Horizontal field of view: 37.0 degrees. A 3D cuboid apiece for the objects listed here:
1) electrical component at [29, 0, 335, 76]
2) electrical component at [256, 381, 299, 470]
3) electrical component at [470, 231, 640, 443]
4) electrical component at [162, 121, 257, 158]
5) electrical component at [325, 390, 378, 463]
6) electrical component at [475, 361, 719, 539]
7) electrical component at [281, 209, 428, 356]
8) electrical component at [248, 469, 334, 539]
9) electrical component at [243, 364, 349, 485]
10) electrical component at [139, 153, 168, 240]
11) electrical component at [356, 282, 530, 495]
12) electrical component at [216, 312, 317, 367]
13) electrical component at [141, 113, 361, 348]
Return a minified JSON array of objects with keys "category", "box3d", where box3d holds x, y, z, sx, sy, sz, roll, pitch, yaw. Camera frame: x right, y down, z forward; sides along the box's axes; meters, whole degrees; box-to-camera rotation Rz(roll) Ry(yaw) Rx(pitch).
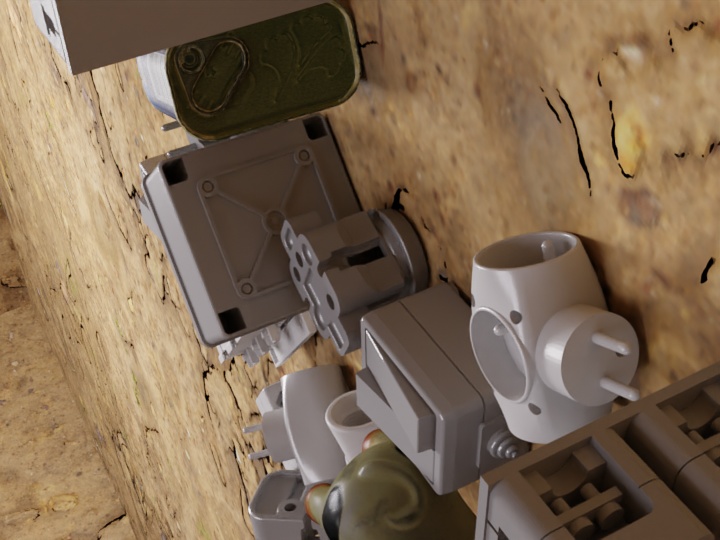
[{"category":"electrical component","box3d":[-0.081,-0.162,0.501,0.061,0.150,0.089,47,150,43]},{"category":"electrical component","box3d":[-0.047,0.121,0.833,0.065,0.047,0.076,64,159,13]},{"category":"electrical component","box3d":[0.083,0.031,0.426,0.079,0.044,0.077,23,130,63]},{"category":"electrical component","box3d":[-0.091,-0.094,0.697,0.047,0.076,0.083,44,148,49]},{"category":"electrical component","box3d":[0.006,0.116,0.706,0.044,0.044,0.065,37,147,55]},{"category":"electrical component","box3d":[0.100,0.133,0.393,0.060,0.105,0.186,50,152,41]},{"category":"electrical component","box3d":[0.000,0.000,0.585,0.078,0.057,0.058,62,158,17]},{"category":"electrical component","box3d":[-0.026,0.183,0.770,0.053,0.095,0.059,-64,-31,-57]},{"category":"electrical component","box3d":[-0.043,0.113,0.755,0.043,0.079,0.077,34,-139,-75]},{"category":"electrical component","box3d":[-0.148,-0.057,0.895,0.096,0.061,0.061,50,152,42]},{"category":"electrical component","box3d":[0.042,0.063,0.534,0.096,0.061,0.061,50,152,42]},{"category":"electrical component","box3d":[-0.075,0.028,0.790,0.078,0.063,0.121,66,159,9]},{"category":"electrical component","box3d":[-0.057,-0.024,0.634,0.108,0.109,0.056,69,157,1]}]
